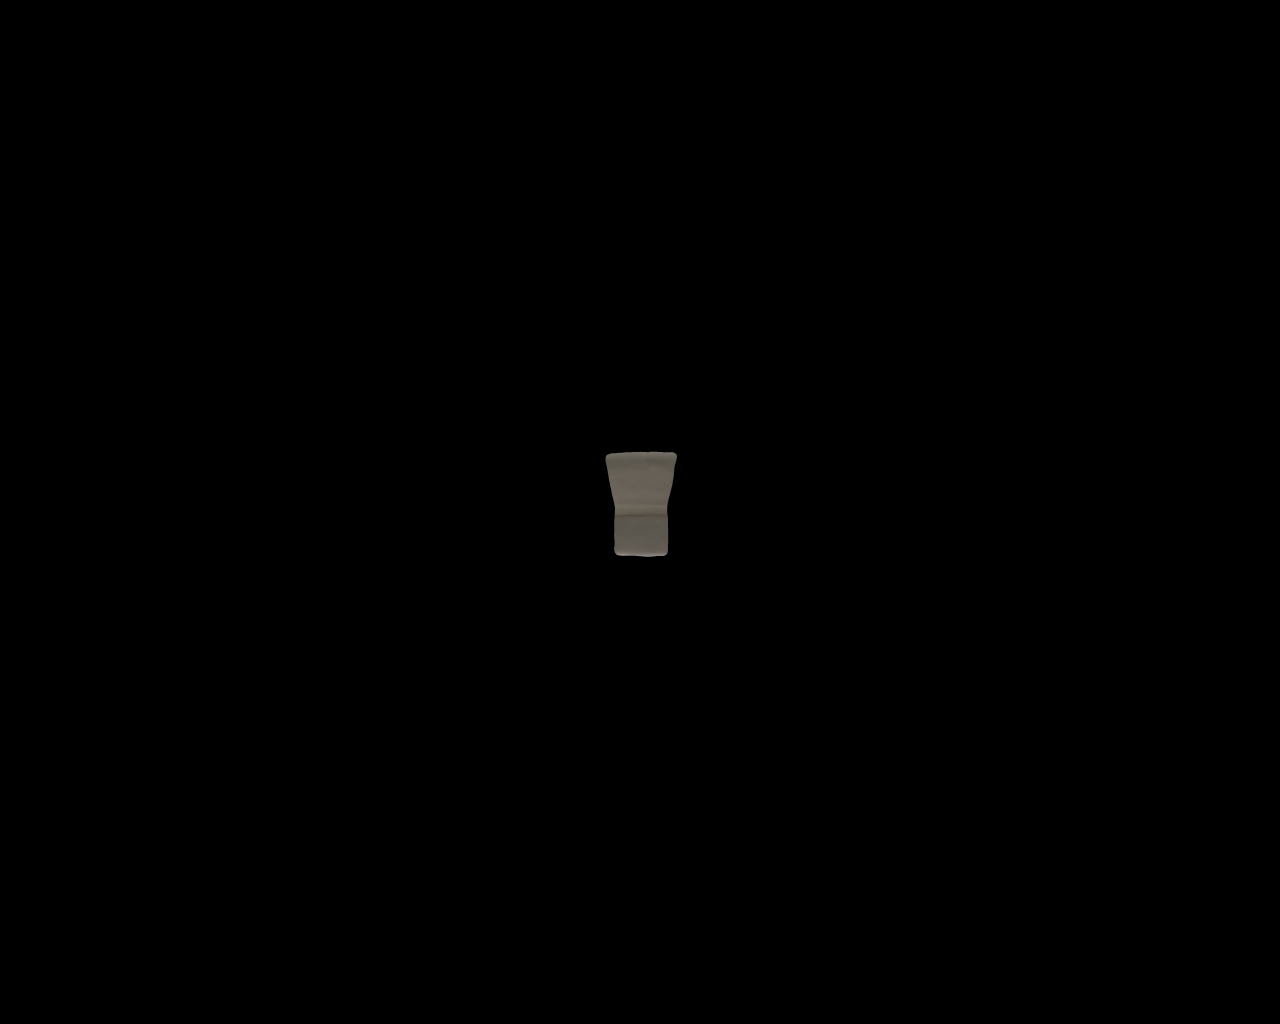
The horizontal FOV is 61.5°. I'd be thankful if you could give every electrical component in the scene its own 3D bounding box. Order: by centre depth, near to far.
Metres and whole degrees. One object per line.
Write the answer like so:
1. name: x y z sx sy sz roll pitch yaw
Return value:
1. electrical component: 0.001 -0.003 0.650 0.044 0.065 0.044 0 -2 0
